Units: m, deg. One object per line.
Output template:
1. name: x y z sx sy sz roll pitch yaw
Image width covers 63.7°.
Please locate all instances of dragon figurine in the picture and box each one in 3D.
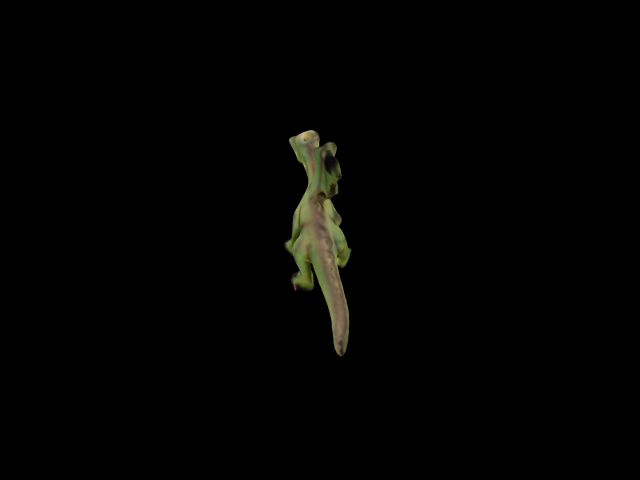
1. dragon figurine: 0.003 -0.043 0.850 0.122 0.237 0.420 -8 41 -9
